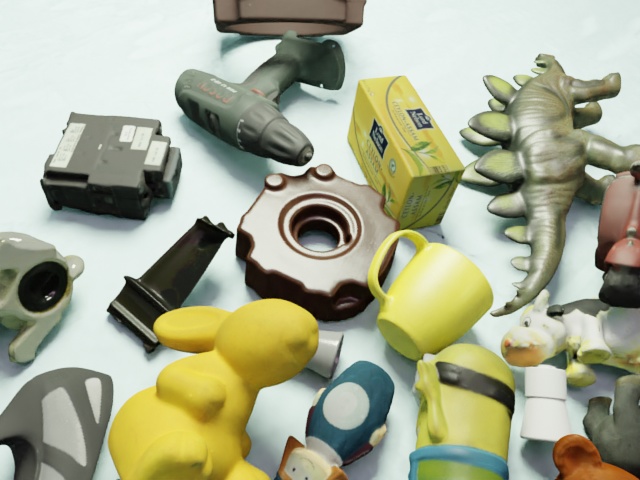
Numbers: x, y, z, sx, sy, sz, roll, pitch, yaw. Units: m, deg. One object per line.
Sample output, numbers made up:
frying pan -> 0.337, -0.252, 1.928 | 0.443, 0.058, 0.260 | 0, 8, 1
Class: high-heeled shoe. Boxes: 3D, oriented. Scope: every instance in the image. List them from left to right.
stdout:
high-heeled shoe -> -0.178, 0.217, 0.397 | 0.145, 0.086, 0.249 | -14, 69, -54

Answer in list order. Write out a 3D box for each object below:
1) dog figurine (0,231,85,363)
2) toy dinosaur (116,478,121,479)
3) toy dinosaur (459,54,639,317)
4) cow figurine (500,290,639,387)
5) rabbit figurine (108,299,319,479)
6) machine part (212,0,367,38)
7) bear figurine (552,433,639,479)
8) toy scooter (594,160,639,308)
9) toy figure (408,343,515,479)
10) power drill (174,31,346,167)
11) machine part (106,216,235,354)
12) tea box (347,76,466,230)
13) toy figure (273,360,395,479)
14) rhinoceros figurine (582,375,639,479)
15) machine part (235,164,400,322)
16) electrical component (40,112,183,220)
dog figurine -> -0.342, 0.030, 0.493 | 0.191, 0.121, 0.172 | 20, 17, 29
toy dinosaur -> -0.045, 0.337, 0.277 | 0.405, 0.131, 0.192 | 32, 64, 28
toy dinosaur -> 0.274, -0.100, 0.661 | 0.199, 0.105, 0.471 | 8, 51, 7
cow figurine -> 0.258, 0.089, 0.529 | 0.167, 0.068, 0.098 | 10, 47, -3
rabbit figurine -> -0.073, 0.117, 0.429 | 0.173, 0.121, 0.163 | -49, 33, -3
machine part -> -0.046, -0.333, 0.742 | 0.201, 0.087, 0.201 | -3, 16, -8
bear figurine -> 0.265, 0.227, 0.383 | 0.196, 0.120, 0.132 | 17, 9, 0
toy scooter -> 0.319, -0.010, 0.539 | 0.075, 0.135, 0.184 | 7, 7, 35
toy figure -> 0.118, 0.173, 0.440 | 0.089, 0.082, 0.180 | 6, 51, 3
power drill -> -0.053, -0.181, 0.683 | 0.232, 0.085, 0.207 | 24, 57, 27
machine part -> -0.141, 0.034, 0.523 | 0.084, 0.039, 0.139 | 37, 80, 25
tea box -> 0.095, -0.105, 0.640 | 0.068, 0.098, 0.170 | -10, 53, -15
toy figure -> 0.006, 0.170, 0.446 | 0.064, 0.057, 0.154 | 2, 41, 46
rhinoceros figurine -> 0.332, 0.179, 0.466 | 0.190, 0.073, 0.112 | 7, 51, -1
machine part -> -0.001, -0.002, 0.575 | 0.179, 0.056, 0.179 | 3, 53, -5
electrical component -> -0.228, -0.084, 0.609 | 0.134, 0.058, 0.115 | 7, 54, -2
